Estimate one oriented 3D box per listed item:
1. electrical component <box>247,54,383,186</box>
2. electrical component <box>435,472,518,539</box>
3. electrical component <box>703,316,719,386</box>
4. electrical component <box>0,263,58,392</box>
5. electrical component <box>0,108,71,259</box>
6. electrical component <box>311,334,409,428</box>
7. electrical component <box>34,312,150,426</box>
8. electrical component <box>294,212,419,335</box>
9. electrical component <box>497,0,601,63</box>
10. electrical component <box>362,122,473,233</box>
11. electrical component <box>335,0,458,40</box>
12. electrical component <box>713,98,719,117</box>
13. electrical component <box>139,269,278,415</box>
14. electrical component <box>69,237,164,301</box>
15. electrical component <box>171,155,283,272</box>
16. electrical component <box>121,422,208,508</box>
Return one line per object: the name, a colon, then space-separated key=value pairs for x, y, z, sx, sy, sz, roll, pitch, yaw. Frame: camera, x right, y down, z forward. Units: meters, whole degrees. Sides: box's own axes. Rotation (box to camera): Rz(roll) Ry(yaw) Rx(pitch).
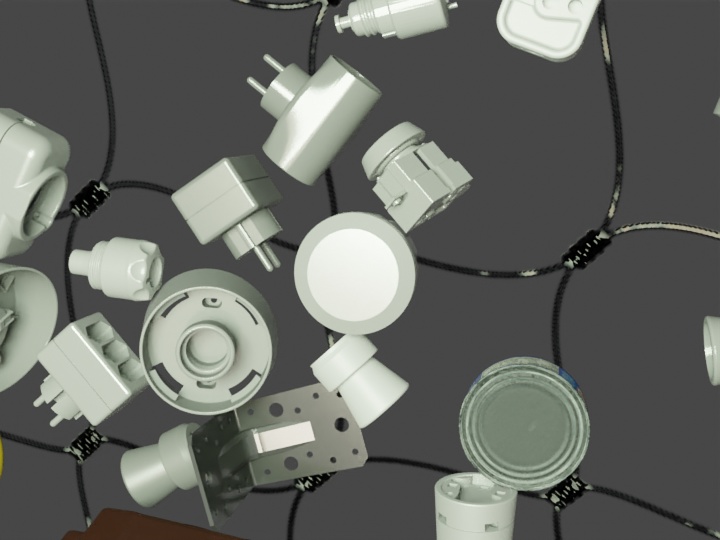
electrical component: x=-0.039 y=-0.110 z=0.715 sx=0.079 sy=0.044 sz=0.077 roll=39 pitch=103 yaw=4
electrical component: x=0.078 y=0.169 z=0.727 sx=0.055 sy=0.055 sz=0.047 roll=3 pitch=102 yaw=11
electrical component: x=0.249 y=0.049 z=0.680 sx=0.055 sy=0.045 sz=0.045 roll=-5 pitch=97 yaw=11
electrical component: x=-0.268 y=0.039 z=0.756 sx=0.064 sy=0.099 sz=0.099 roll=16 pitch=101 yaw=15
electrical component: x=-0.247 y=-0.058 z=0.758 sx=0.059 sy=0.054 sz=0.095 roll=28 pitch=102 yaw=6
electrical component: x=-0.001 y=0.073 z=0.733 sx=0.045 sy=0.045 sz=0.055 roll=-42 pitch=88 yaw=13
electrical component: x=-0.202 y=0.081 z=0.772 sx=0.077 sy=0.047 sz=0.065 roll=-40 pitch=89 yaw=14
electrical component: x=0.000 y=0.000 z=0.719 sx=0.080 sy=0.051 sz=0.080 roll=2 pitch=98 yaw=11
electrical component: x=0.125 y=-0.179 z=0.665 sx=0.054 sy=0.059 sz=0.095 roll=22 pitch=102 yaw=8
electrical component: x=0.034 y=-0.063 z=0.703 sx=0.055 sy=0.066 sz=0.048 roll=50 pitch=139 yaw=9
electrical component: x=0.022 y=-0.169 z=0.697 sx=0.078 sy=0.040 sz=0.040 roll=-12 pitch=95 yaw=13
electrical component: x=0.268 y=-0.118 z=0.653 sx=0.079 sy=0.044 sz=0.077 roll=21 pitch=101 yaw=8
electrical component: x=-0.107 y=0.051 z=0.753 sx=0.099 sy=0.064 sz=0.099 roll=0 pitch=99 yaw=-3
electrical component: x=-0.173 y=-0.002 z=0.757 sx=0.062 sy=0.043 sz=0.043 roll=7 pitch=99 yaw=11
electrical component: x=-0.078 y=-0.033 z=0.722 sx=0.047 sy=0.066 sz=0.076 roll=-33 pitch=91 yaw=14
electrical component: x=-0.136 y=0.139 z=0.768 sx=0.055 sy=0.045 sz=0.045 roll=-27 pitch=92 yaw=13
